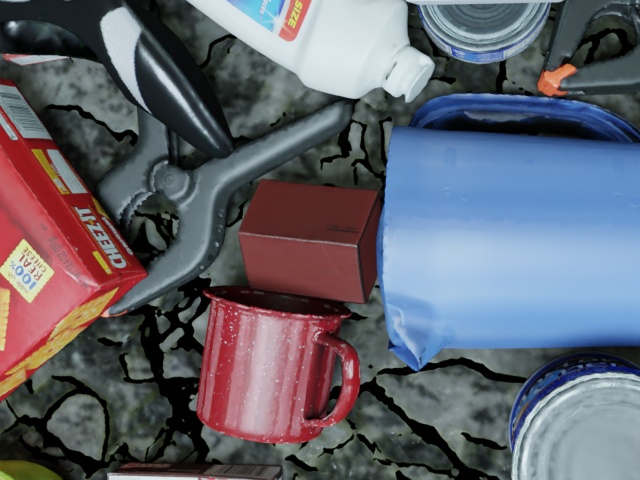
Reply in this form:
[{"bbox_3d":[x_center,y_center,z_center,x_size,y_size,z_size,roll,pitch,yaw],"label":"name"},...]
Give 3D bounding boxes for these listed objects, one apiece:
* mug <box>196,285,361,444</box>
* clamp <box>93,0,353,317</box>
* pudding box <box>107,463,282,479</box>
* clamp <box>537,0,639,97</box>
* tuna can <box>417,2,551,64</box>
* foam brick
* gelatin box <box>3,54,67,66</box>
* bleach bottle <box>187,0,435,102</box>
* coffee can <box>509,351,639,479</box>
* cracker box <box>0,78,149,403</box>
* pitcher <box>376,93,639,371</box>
[{"bbox_3d":[-0.023,0.079,0.657,0.117,0.093,0.081,12,96,38],"label":"mug"},{"bbox_3d":[-0.100,-0.048,0.706,0.164,0.036,0.210,36,95,10],"label":"clamp"},{"bbox_3d":[-0.081,0.194,0.695,0.113,0.039,0.090,-1,89,12],"label":"pudding box"},{"bbox_3d":[0.212,-0.139,0.649,0.120,0.039,0.171,43,90,13],"label":"clamp"},{"bbox_3d":[0.103,-0.157,0.674,0.086,0.033,0.086,0,88,10],"label":"tuna can"},{"bbox_3d":[-0.004,0.001,0.658,0.078,0.051,0.053,7,45,17],"label":"foam brick"},{"bbox_3d":[-0.181,-0.169,0.727,0.073,0.030,0.089,-7,87,10],"label":"gelatin box"},{"bbox_3d":[-0.030,-0.175,0.672,0.251,0.068,0.102,38,97,14],"label":"bleach bottle"},{"bbox_3d":[0.159,0.119,0.601,0.103,0.140,0.103,0,88,10],"label":"coffee can"},{"bbox_3d":[-0.242,0.023,0.693,0.214,0.072,0.164,-39,82,19],"label":"cracker box"},{"bbox_3d":[0.155,-0.007,0.621,0.243,0.145,0.149,1,100,7],"label":"pitcher"}]
